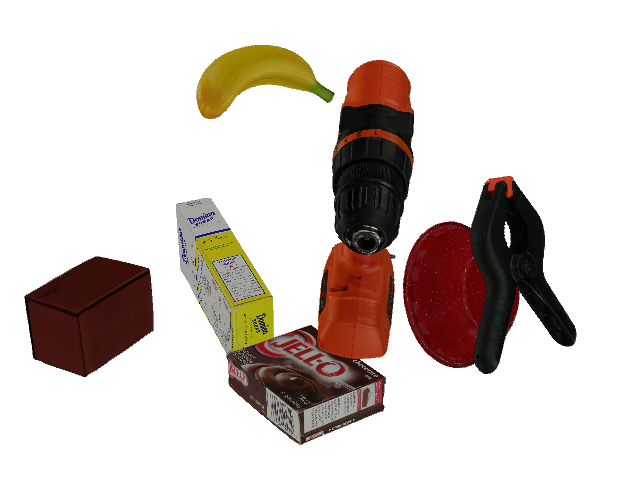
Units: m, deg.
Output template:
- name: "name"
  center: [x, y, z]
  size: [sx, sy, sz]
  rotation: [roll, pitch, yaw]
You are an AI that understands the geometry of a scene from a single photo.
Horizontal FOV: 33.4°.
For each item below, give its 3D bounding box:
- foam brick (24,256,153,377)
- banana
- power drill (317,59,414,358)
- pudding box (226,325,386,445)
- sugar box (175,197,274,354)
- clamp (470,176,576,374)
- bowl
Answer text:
- name: "foam brick"
  center: [-0.164, 0.052, 0.766]
  size: [0.053, 0.051, 0.078]
  rotation: [13, 29, 30]
- name: "banana"
  center: [-0.059, -0.150, 0.979]
  size: [0.070, 0.037, 0.197]
  rotation: [41, 32, 20]
- name: "power drill"
  center: [0.032, -0.006, 0.745]
  size: [0.057, 0.188, 0.184]
  rotation: [8, 41, 2]
- name: "pudding box"
  center: [-0.013, 0.119, 0.904]
  size: [0.089, 0.039, 0.114]
  rotation: [-18, 32, -31]
- name: "sugar box"
  center: [-0.096, 0.042, 1.068]
  size: [0.048, 0.093, 0.176]
  rotation: [-13, 40, -17]
- name: "clamp"
  center: [0.165, 0.032, 0.943]
  size: [0.120, 0.171, 0.039]
  rotation: [-23, 7, -40]
- name: "bowl"
  center: [0.165, 0.057, 1.154]
  size: [0.161, 0.162, 0.055]
  rotation: [0, -6, -41]
